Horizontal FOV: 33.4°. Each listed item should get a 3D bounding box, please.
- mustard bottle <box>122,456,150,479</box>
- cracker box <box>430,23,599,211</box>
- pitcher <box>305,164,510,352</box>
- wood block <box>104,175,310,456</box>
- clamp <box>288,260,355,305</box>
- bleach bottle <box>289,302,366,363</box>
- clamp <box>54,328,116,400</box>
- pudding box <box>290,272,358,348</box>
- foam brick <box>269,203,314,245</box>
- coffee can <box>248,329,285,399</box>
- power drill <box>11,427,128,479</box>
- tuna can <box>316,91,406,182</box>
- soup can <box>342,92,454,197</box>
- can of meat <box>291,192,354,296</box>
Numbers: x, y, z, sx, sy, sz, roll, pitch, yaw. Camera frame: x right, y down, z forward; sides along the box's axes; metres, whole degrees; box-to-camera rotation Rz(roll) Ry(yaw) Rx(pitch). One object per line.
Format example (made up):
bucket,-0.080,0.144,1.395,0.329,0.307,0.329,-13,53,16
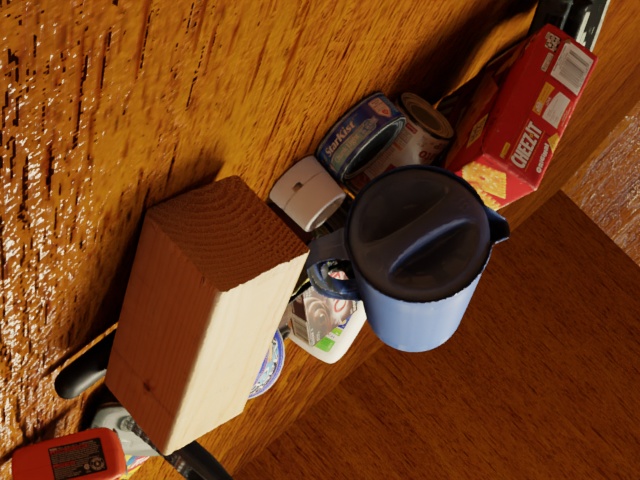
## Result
mustard bottle,-0.222,0.240,1.256,0.192,0.058,0.096,-47,168,15
cracker box,0.165,-0.102,1.069,0.164,0.072,0.214,-61,-167,-22
pitcher,0.084,0.033,1.057,0.145,0.149,0.243,-52,165,-14
wood block,-0.094,0.062,0.830,0.090,0.091,0.206,-26,152,-39
clamp,0.006,0.025,1.240,0.120,0.039,0.171,-17,-162,19
bleach bottle,0.025,0.068,1.448,0.068,0.102,0.251,-47,167,-36
clamp,-0.128,0.062,0.951,0.210,0.036,0.164,-46,166,6
pudding box,0.002,0.065,1.335,0.089,0.039,0.113,-36,139,-31
foam brick,-0.052,0.011,1.004,0.052,0.051,0.078,-34,166,-44
coffee can,-0.098,0.115,1.104,0.103,0.103,0.140,-44,170,0
power drill,-0.269,0.260,1.076,0.184,0.057,0.188,-13,153,-21
tuna can,0.038,-0.093,0.977,0.086,0.034,0.086,-42,169,-10
soup can,0.074,-0.086,1.049,0.102,0.068,0.068,-50,168,27
can of meat,-0.007,0.001,1.122,0.102,0.057,0.083,-50,170,35
